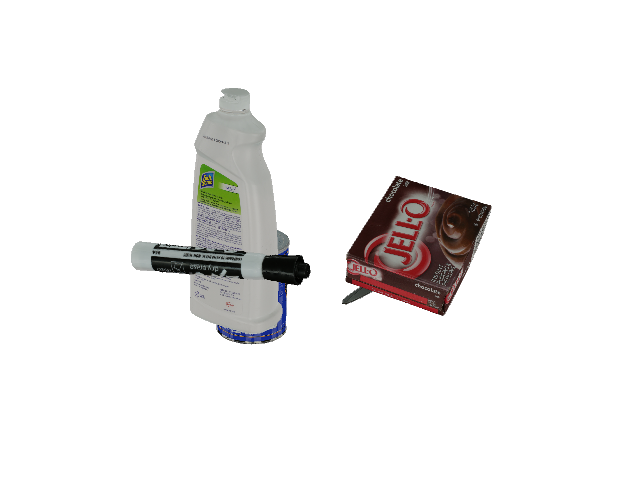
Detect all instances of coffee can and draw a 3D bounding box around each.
[{"bbox_3d":[-0.097,0.063,1.524,0.103,0.140,0.103,2,22,-1],"label":"coffee can"}]

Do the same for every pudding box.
[{"bbox_3d":[0.083,0.002,0.898,0.090,0.039,0.113,19,45,16],"label":"pudding box"}]

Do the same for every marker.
[{"bbox_3d":[-0.064,0.014,0.681,0.121,0.020,0.020,4,1,21],"label":"marker"}]

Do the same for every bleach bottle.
[{"bbox_3d":[-0.086,-0.033,1.122,0.103,0.251,0.068,15,25,25],"label":"bleach bottle"}]

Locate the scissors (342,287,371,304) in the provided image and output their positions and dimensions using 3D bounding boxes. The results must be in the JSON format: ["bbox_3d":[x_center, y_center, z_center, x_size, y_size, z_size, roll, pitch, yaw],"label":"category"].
[{"bbox_3d":[0.070,0.030,1.275,0.201,0.016,0.096,-11,41,-42],"label":"scissors"}]
